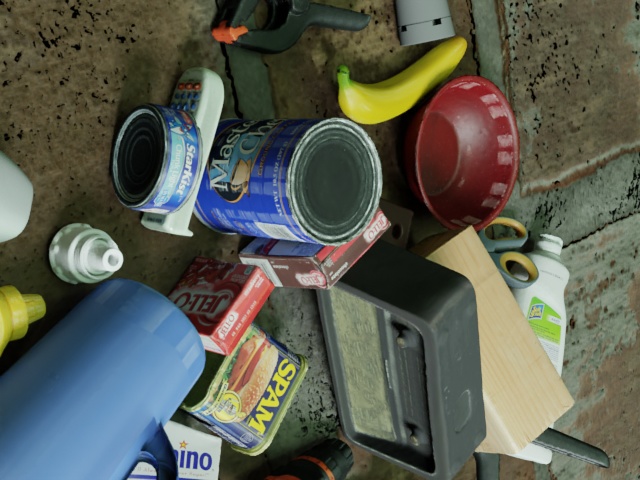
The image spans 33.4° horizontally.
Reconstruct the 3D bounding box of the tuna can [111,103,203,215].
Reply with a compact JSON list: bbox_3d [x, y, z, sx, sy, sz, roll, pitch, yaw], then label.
[{"bbox_3d":[-0.130,-0.064,0.843,0.033,0.086,0.086,8,89,-40],"label":"tuna can"}]

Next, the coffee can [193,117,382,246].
[{"bbox_3d":[-0.033,-0.051,0.894,0.102,0.141,0.103,-5,98,-41],"label":"coffee can"}]

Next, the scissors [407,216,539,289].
[{"bbox_3d":[0.163,0.024,1.138,0.201,0.016,0.096,-19,71,-40],"label":"scissors"}]

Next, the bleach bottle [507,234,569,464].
[{"bbox_3d":[0.239,0.119,1.211,0.102,0.068,0.251,22,78,-32],"label":"bleach bottle"}]

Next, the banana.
[{"bbox_3d":[0.077,-0.151,1.040,0.197,0.037,0.070,-25,153,-45],"label":"banana"}]

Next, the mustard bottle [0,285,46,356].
[{"bbox_3d":[-0.280,0.066,0.740,0.191,0.058,0.096,-14,99,-40],"label":"mustard bottle"}]

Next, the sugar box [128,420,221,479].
[{"bbox_3d":[-0.132,0.227,0.835,0.093,0.048,0.176,24,50,-26],"label":"sugar box"}]

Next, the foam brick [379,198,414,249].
[{"bbox_3d":[0.042,-0.015,1.027,0.078,0.051,0.053,18,82,-42],"label":"foam brick"}]

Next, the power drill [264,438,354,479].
[{"bbox_3d":[-0.017,0.293,0.987,0.184,0.057,0.188,-26,117,-61],"label":"power drill"}]

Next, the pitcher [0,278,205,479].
[{"bbox_3d":[-0.180,0.146,0.768,0.149,0.145,0.242,55,49,-20],"label":"pitcher"}]

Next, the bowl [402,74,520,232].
[{"bbox_3d":[0.135,-0.089,1.100,0.161,0.055,0.162,-6,99,-42],"label":"bowl"}]

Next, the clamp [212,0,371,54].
[{"bbox_3d":[-0.021,-0.210,0.958,0.171,0.039,0.120,-45,116,-25],"label":"clamp"}]

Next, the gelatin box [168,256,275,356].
[{"bbox_3d":[-0.090,0.053,0.889,0.030,0.089,0.073,50,63,-34],"label":"gelatin box"}]

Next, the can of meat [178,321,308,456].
[{"bbox_3d":[-0.071,0.124,0.938,0.083,0.058,0.102,42,67,-34],"label":"can of meat"}]

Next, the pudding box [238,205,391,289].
[{"bbox_3d":[-0.006,0.001,0.943,0.090,0.114,0.039,-44,118,-30],"label":"pudding box"}]

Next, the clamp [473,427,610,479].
[{"bbox_3d":[0.182,0.210,1.127,0.164,0.036,0.210,-40,84,-13],"label":"clamp"}]

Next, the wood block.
[{"bbox_3d":[0.149,0.099,1.054,0.090,0.090,0.206,-33,96,-26],"label":"wood block"}]
